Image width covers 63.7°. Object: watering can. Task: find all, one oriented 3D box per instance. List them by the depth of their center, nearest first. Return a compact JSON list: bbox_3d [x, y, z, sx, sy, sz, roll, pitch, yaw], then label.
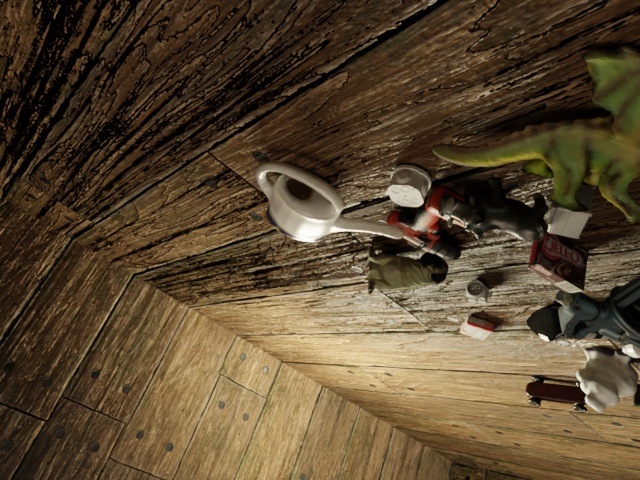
[{"bbox_3d":[0.004,-0.058,1.153,0.348,0.106,0.220,30,154,0],"label":"watering can"}]

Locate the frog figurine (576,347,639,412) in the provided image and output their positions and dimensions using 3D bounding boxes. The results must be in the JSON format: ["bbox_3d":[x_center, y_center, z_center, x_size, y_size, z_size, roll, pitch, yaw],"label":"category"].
[{"bbox_3d":[0.730,0.367,1.313,0.138,0.162,0.120,13,152,18],"label":"frog figurine"}]

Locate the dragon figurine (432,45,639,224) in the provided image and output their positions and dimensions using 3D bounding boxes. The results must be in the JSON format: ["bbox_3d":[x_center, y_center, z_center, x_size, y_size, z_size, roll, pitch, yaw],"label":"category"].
[{"bbox_3d":[0.378,-0.161,0.724,0.411,0.125,0.237,15,135,12],"label":"dragon figurine"}]
